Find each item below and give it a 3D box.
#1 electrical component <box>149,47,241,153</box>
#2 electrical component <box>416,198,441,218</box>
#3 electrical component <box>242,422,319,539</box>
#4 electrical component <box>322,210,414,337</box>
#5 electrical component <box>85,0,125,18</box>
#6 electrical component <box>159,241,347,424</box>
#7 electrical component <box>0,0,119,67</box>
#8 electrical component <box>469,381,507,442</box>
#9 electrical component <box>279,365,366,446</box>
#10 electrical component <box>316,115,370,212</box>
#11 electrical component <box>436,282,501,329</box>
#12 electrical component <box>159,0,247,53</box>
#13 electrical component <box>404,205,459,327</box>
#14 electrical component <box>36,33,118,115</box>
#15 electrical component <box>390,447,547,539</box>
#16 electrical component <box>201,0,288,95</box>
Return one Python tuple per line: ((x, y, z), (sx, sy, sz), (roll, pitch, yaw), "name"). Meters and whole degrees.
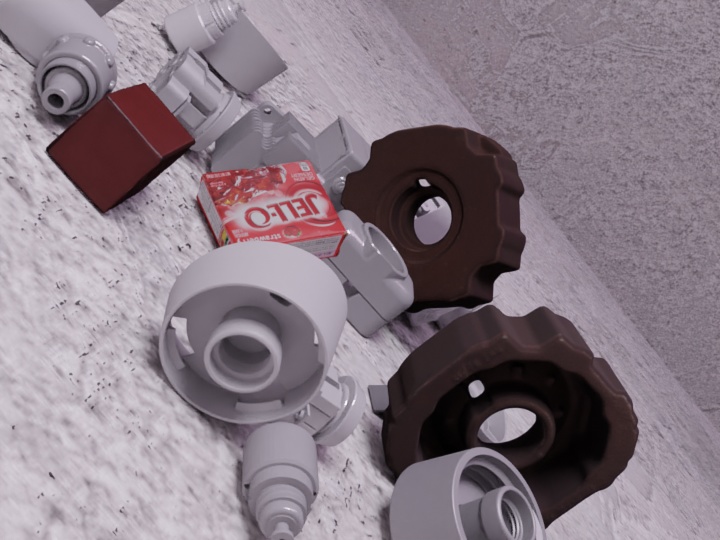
((-0.128, -0.127, 0.817), (0.057, 0.058, 0.078), (43, 17, -22), "electrical component")
((0.050, -0.051, 1.133), (0.121, 0.063, 0.078), (55, -26, 8), "electrical component")
((-0.041, 0.114, 0.560), (0.040, 0.040, 0.078), (45, 17, -25), "electrical component")
((0.000, 0.000, 0.902), (0.095, 0.059, 0.053), (48, 16, -16), "electrical component")
((-0.212, -0.228, 0.782), (0.099, 0.064, 0.099), (47, 16, -18), "electrical component")
((-0.058, 0.033, 0.585), (0.099, 0.099, 0.064), (47, 23, -20), "electrical component")
((-0.205, -0.171, 0.712), (0.077, 0.044, 0.079), (40, 19, -38), "electrical component")
((0.085, 0.107, 0.899), (0.099, 0.064, 0.099), (48, 16, -18), "electrical component")
((-0.030, 0.078, 0.667), (0.055, 0.048, 0.066), (37, 20, -24), "electrical component")
((-0.018, -0.095, 1.060), (0.061, 0.062, 0.096), (43, 18, -30), "electrical component")
((0.103, 0.022, 1.119), (0.051, 0.080, 0.080), (59, 16, 6), "electrical component")
((-0.140, -0.222, 0.970), (0.040, 0.078, 0.040), (-23, 90, -82), "electrical component")
((0.070, -0.003, 1.043), (0.048, 0.100, 0.099), (83, -18, -61), "electrical component")
((-0.180, -0.116, 0.666), (0.048, 0.048, 0.062), (46, 22, -21), "electrical component")
((0.077, 0.166, 0.688), (0.108, 0.060, 0.108), (32, 43, -36), "electrical component")
((-0.117, -0.223, 1.050), (0.099, 0.064, 0.099), (47, 16, -19), "electrical component")
